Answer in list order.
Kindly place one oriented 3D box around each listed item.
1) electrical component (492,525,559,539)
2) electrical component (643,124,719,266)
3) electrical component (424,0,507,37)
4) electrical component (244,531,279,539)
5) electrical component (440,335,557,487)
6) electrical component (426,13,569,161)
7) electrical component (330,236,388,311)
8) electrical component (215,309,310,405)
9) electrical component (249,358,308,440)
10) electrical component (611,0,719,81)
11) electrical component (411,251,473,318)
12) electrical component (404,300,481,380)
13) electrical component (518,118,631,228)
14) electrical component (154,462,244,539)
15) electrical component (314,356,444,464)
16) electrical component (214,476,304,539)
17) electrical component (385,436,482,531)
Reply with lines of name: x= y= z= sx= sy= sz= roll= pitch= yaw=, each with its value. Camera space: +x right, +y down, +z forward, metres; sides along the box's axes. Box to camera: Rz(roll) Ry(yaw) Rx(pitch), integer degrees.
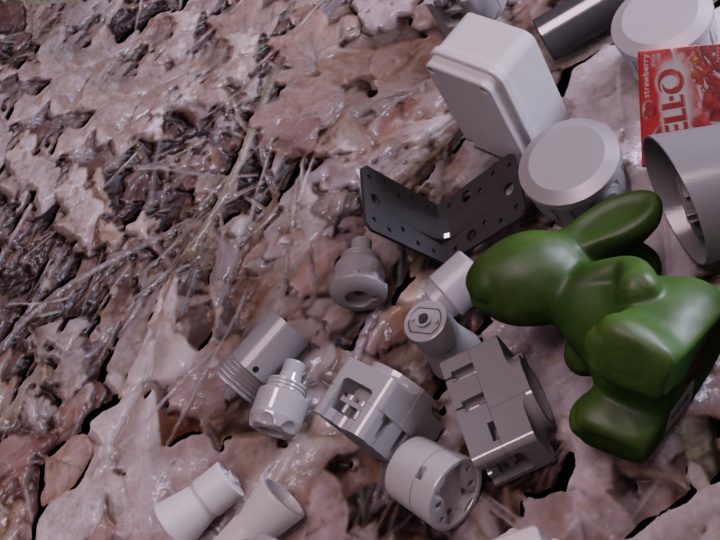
electrical component: x=0.094 y=0.222 z=0.695 sx=0.100 sy=0.048 sz=0.099 roll=-24 pitch=51 yaw=16
electrical component: x=0.240 y=-0.053 z=0.755 sx=0.064 sy=0.099 sz=0.099 roll=-14 pitch=54 yaw=15
electrical component: x=0.103 y=-0.264 z=0.999 sx=0.050 sy=0.055 sz=0.089 roll=4 pitch=63 yaw=33
electrical component: x=-0.040 y=0.229 z=0.763 sx=0.096 sy=0.061 sz=0.061 roll=4 pitch=63 yaw=33
electrical component: x=0.102 y=0.098 z=0.769 sx=0.056 sy=0.050 sz=0.089 roll=-28 pitch=50 yaw=14
electrical component: x=0.113 y=-0.145 z=0.879 sx=0.078 sy=0.113 sz=0.057 roll=31 pitch=76 yaw=40
electrical component: x=0.000 y=0.000 z=0.900 sx=0.048 sy=0.048 sz=0.062 roll=-16 pitch=47 yaw=22
electrical component: x=-0.085 y=0.077 z=0.901 sx=0.081 sy=0.043 sz=0.043 roll=-48 pitch=49 yaw=-4
electrical component: x=-0.062 y=0.103 z=0.871 sx=0.043 sy=0.043 sz=0.062 roll=2 pitch=61 yaw=32
electrical component: x=0.248 y=-0.190 z=0.867 sx=0.080 sy=0.051 sz=0.080 roll=-15 pitch=54 yaw=22
electrical component: x=0.068 y=0.020 z=0.847 sx=0.078 sy=0.040 sz=0.040 roll=-42 pitch=48 yaw=1
electrical component: x=0.061 y=0.051 z=0.814 sx=0.044 sy=0.065 sz=0.044 roll=-15 pitch=54 yaw=22
electrical component: x=0.169 y=-0.074 z=0.840 sx=0.080 sy=0.051 sz=0.080 roll=-15 pitch=54 yaw=22
electrical component: x=-0.126 y=0.185 z=0.859 sx=0.065 sy=0.044 sz=0.044 roll=-39 pitch=48 yaw=-3
electrical component: x=0.018 y=0.105 z=0.790 sx=0.050 sy=0.089 sz=0.055 roll=24 pitch=75 yaw=39
electrical component: x=-0.080 y=0.197 z=0.823 sx=0.065 sy=0.044 sz=0.044 roll=-48 pitch=48 yaw=2
electrical component: x=0.051 y=0.150 z=0.765 sx=0.047 sy=0.055 sz=0.055 roll=23 pitch=74 yaw=43
